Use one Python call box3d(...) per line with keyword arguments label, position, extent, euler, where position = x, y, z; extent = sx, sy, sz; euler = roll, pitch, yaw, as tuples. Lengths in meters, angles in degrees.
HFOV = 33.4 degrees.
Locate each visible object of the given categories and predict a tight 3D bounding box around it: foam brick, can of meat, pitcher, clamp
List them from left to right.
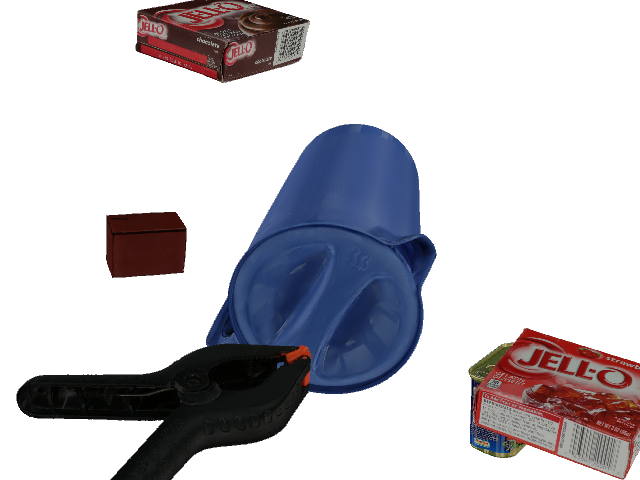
box3d(label="foam brick", position=(-0.184, 0.004, 1.124), extent=(0.078, 0.051, 0.053), euler=(-4, 23, -17))
box3d(label="clamp", position=(-0.073, 0.100, 0.600), extent=(0.171, 0.039, 0.120), euler=(-12, 38, -24))
box3d(label="pitcher", position=(0.008, 0.004, 0.821), extent=(0.149, 0.145, 0.242), euler=(12, 26, 2))
box3d(label="can of meat", position=(0.193, 0.163, 1.091), extent=(0.058, 0.084, 0.101), euler=(12, 21, 33))

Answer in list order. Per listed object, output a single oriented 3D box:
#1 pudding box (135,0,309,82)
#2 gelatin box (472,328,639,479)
box3d(label="pudding box", position=(-0.077, -0.163, 0.848), extent=(0.090, 0.039, 0.113), euler=(24, 27, 26))
box3d(label="gelatin box", position=(0.140, 0.087, 0.595), extent=(0.089, 0.030, 0.073), euler=(17, 32, 27))
